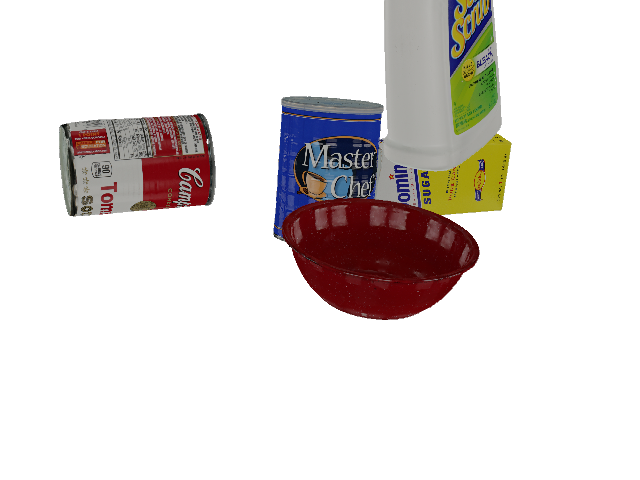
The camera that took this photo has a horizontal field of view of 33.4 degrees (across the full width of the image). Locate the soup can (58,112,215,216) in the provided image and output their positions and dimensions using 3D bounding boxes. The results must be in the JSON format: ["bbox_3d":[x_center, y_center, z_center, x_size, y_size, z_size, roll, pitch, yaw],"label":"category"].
[{"bbox_3d":[-0.133,-0.055,0.769,0.102,0.068,0.069,-6,2,-18],"label":"soup can"}]

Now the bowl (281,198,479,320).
[{"bbox_3d":[0.046,0.020,0.875,0.162,0.055,0.162,6,23,-3],"label":"bowl"}]

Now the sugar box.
[{"bbox_3d":[0.141,-0.078,1.296,0.176,0.093,0.048,-7,25,-22],"label":"sugar box"}]

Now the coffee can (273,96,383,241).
[{"bbox_3d":[0.007,-0.071,1.082,0.103,0.140,0.103,4,12,-1],"label":"coffee can"}]

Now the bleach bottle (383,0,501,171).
[{"bbox_3d":[0.082,-0.183,0.767,0.068,0.251,0.102,16,37,35],"label":"bleach bottle"}]
